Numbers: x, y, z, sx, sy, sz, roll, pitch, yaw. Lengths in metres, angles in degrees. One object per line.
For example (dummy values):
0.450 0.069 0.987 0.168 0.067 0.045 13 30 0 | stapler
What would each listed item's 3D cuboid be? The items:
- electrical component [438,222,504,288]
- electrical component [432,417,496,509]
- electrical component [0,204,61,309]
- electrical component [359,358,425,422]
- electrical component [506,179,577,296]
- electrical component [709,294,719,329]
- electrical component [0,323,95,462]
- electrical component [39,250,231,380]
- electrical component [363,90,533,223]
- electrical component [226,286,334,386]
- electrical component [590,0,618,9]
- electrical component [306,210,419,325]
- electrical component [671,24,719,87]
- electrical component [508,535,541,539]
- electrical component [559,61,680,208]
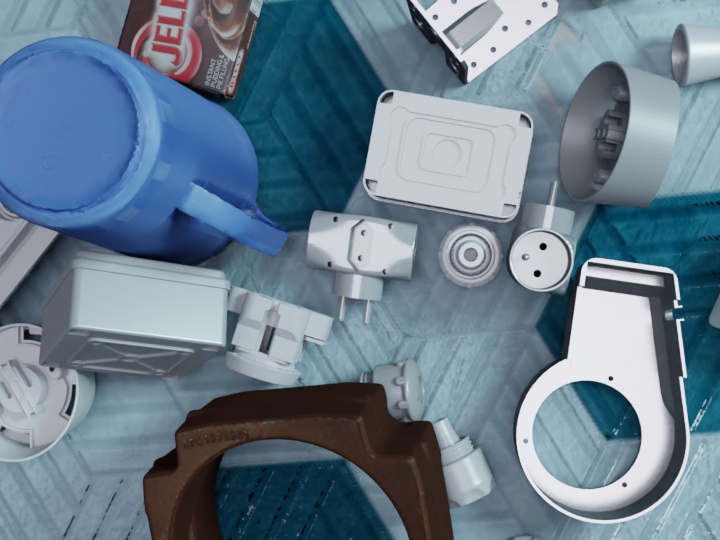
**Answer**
0.079 -0.011 0.770 0.048 0.062 0.048 0 91 6 | electrical component
0.069 0.138 0.783 0.043 0.043 0.062 -25 86 6 | electrical component
-0.273 -0.023 0.804 0.079 0.063 0.121 41 97 4 | electrical component
0.015 0.090 0.788 0.062 0.048 0.048 -7 90 13 | electrical component
0.130 -0.024 0.757 0.044 0.077 0.079 12 91 6 | electrical component
0.290 0.020 0.749 0.062 0.061 0.096 23 93 5 | electrical component
-0.249 0.089 0.804 0.099 0.064 0.099 0 91 6 | electrical component
-0.159 0.035 0.751 0.109 0.109 0.056 9 68 -25 | electrical component
0.064 -0.081 0.773 0.113 0.057 0.078 11 92 6 | electrical component
-0.065 0.050 0.789 0.078 0.058 0.057 17 90 5 | electrical component
0.191 -0.243 0.762 0.100 0.048 0.099 -23 89 6 | electrical component
0.000 0.000 0.788 0.077 0.043 0.079 7 92 6 | electrical component
0.259 -0.154 0.761 0.065 0.044 0.044 -3 90 1 | electrical component
0.120 0.220 0.769 0.048 0.062 0.048 0 91 6 | electrical component
0.180 -0.092 0.744 0.064 0.099 0.099 12 92 0 | electrical component
